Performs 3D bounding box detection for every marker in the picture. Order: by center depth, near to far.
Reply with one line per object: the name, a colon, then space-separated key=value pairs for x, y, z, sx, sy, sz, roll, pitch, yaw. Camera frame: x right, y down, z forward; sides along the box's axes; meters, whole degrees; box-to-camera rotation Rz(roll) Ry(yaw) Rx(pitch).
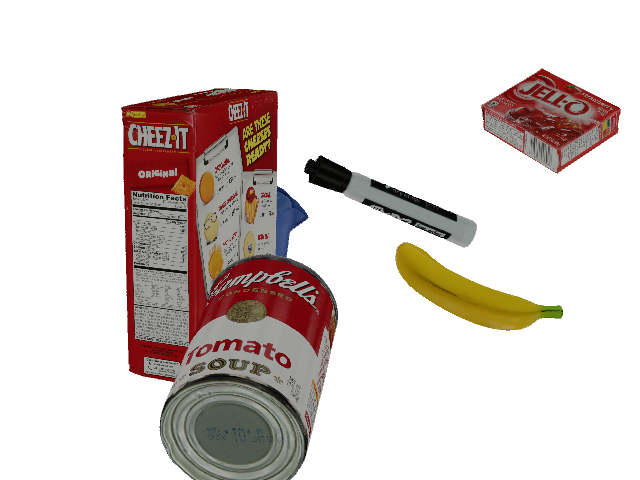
marker: x=0.045 y=-0.026 z=0.692 sx=0.121 sy=0.020 sz=0.020 roll=22 pitch=-6 yaw=-15

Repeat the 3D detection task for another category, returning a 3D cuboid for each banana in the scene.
banana: x=0.132 y=0.046 z=1.025 sx=0.198 sy=0.037 sz=0.069 roll=26 pitch=18 yaw=40

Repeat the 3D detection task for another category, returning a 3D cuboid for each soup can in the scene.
soup can: x=-0.032 y=0.061 z=0.506 sx=0.068 sy=0.068 sz=0.102 roll=0 pitch=30 yaw=10

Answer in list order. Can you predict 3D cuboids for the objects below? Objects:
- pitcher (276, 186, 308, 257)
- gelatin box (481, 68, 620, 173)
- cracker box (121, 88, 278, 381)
pitcher: x=-0.116 y=0.055 z=1.254 sx=0.149 sy=0.243 sz=0.144 roll=20 pitch=26 yaw=34
gelatin box: x=0.190 y=-0.102 z=0.888 sx=0.073 sy=0.030 sz=0.089 roll=-32 pitch=47 yaw=-22
cracker box: x=-0.096 y=-0.011 z=0.874 sx=0.072 sy=0.214 sz=0.164 roll=5 pitch=14 yaw=19
